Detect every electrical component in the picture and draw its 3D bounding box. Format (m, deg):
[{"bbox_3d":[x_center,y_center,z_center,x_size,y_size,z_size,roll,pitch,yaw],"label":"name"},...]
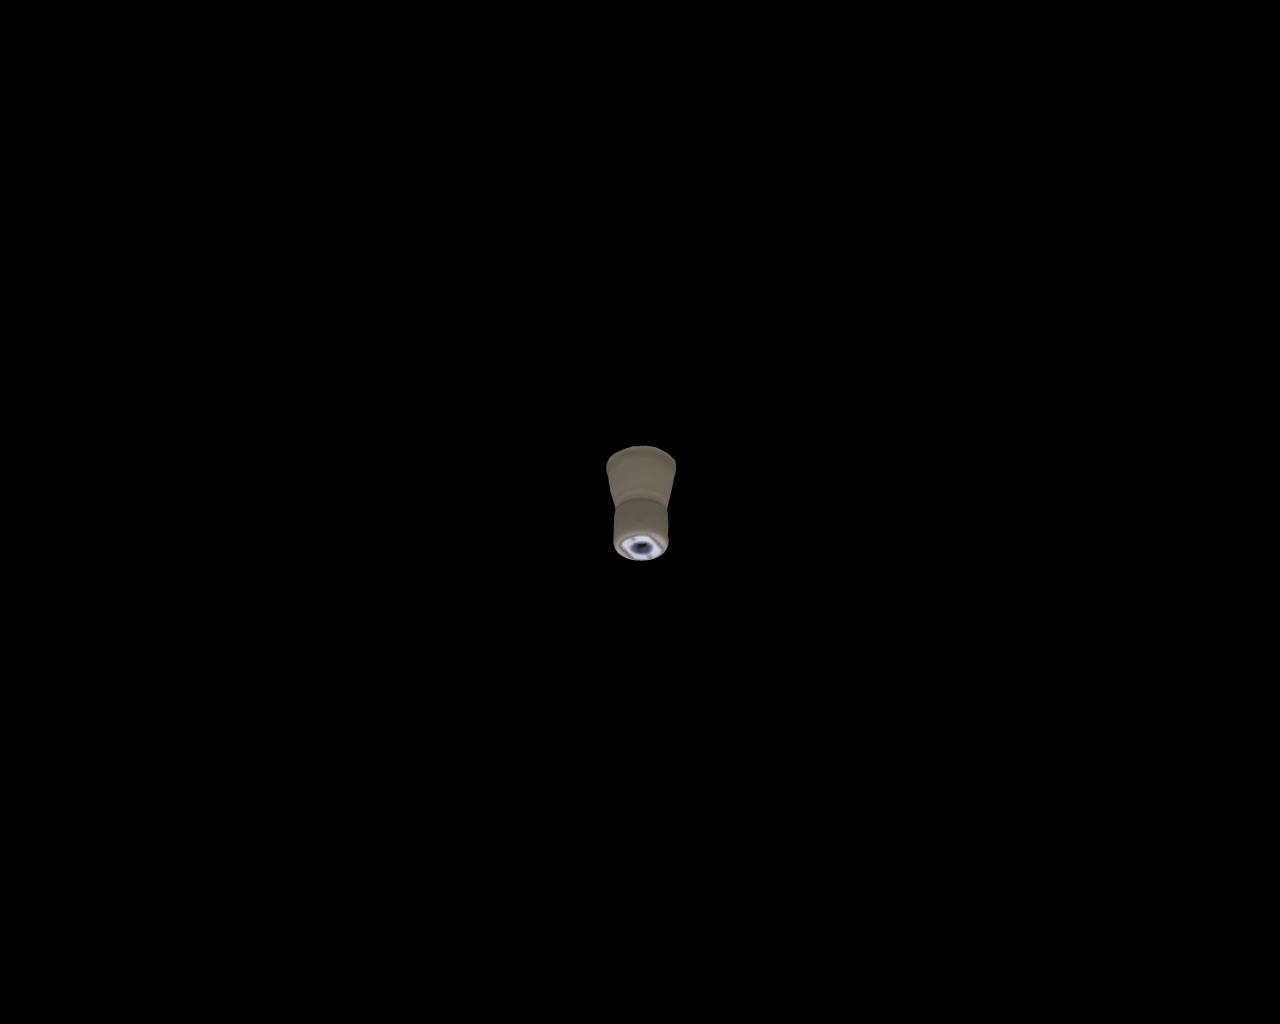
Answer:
[{"bbox_3d":[0.001,-0.003,0.650,0.044,0.065,0.044,0,-36,0],"label":"electrical component"}]
